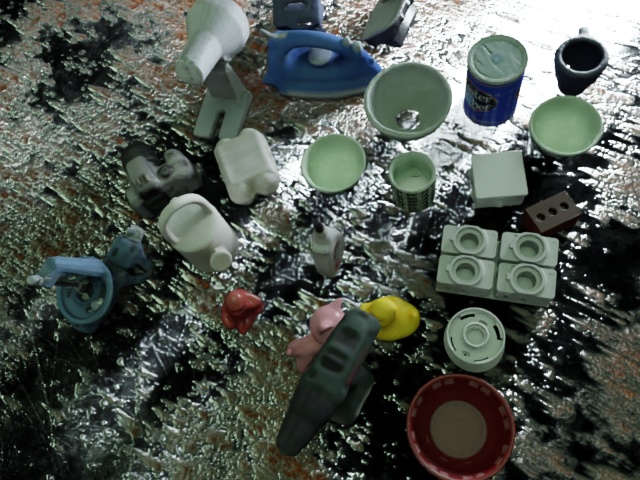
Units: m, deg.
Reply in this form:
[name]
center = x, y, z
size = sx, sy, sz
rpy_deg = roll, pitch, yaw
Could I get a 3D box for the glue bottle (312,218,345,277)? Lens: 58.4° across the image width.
[glue bottle]
center = 0.009, 0.003, 0.970
size = 0.037, 0.173, 0.078
rpy_deg = 9, 71, 14

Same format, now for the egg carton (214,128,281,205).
[egg carton]
center = -0.140, -0.143, 1.110
size = 0.107, 0.069, 0.150
rpy_deg = -24, 67, 0

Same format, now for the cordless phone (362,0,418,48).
[cordless phone]
center = 0.135, -0.488, 1.132
size = 0.094, 0.185, 0.148
rpy_deg = 15, 72, 16

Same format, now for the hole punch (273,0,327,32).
[hole punch]
center = -0.045, -0.491, 1.217
size = 0.108, 0.091, 0.101
rpy_deg = -2, 69, 10

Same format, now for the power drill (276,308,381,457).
[power drill]
center = 0.022, 0.221, 0.864
size = 0.075, 0.209, 0.230
rpy_deg = 24, 75, 18

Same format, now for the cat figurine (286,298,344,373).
[cat figurine]
center = -0.002, 0.156, 0.943
size = 0.128, 0.118, 0.067
rpy_deg = -34, 67, -4

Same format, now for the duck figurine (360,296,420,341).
[duck figurine]
center = 0.113, 0.124, 0.952
size = 0.104, 0.086, 0.077
rpy_deg = 3, 69, 11

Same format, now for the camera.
[camera]
center = -0.328, -0.139, 1.125
size = 0.143, 0.101, 0.136
rpy_deg = -32, 67, -3

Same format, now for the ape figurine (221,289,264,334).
[ape figurine]
center = -0.141, 0.116, 0.997
size = 0.078, 0.092, 0.076
rpy_deg = -17, 67, 3

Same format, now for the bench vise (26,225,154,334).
[bench vise]
center = -0.405, 0.049, 1.001
size = 0.121, 0.220, 0.207
rpy_deg = 15, 72, 16

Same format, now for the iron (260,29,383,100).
[iron]
center = 0.007, -0.363, 1.130
size = 0.257, 0.142, 0.119
rpy_deg = 6, 70, 12

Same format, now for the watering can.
[watering can]
center = -0.212, -0.016, 1.005
size = 0.172, 0.194, 0.101
rpy_deg = 24, 75, 18

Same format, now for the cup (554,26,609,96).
[cup]
center = 0.473, -0.322, 1.056
size = 0.091, 0.095, 0.118
rpy_deg = 8, 71, 13

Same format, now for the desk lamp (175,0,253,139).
[desk lamp]
center = -0.204, -0.332, 1.117
size = 0.117, 0.214, 0.203
rpy_deg = 8, 71, 14

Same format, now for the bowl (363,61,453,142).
[bowl]
center = 0.168, -0.251, 1.094
size = 0.167, 0.075, 0.167
rpy_deg = -3, 68, 9
